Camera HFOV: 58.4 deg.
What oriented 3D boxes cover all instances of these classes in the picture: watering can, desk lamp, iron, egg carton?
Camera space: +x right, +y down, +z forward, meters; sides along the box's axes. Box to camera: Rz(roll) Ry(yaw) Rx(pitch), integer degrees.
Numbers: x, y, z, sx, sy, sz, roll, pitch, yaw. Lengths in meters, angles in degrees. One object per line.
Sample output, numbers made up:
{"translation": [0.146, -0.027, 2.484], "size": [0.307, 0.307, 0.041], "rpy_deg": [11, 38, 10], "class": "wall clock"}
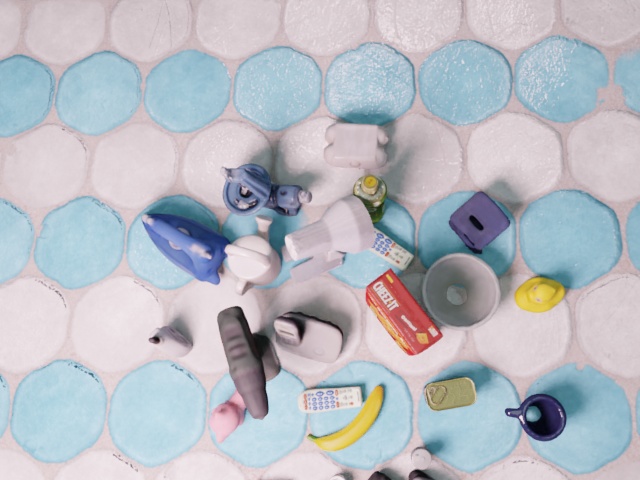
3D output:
{"translation": [-0.148, 0.032, 1.238], "size": [0.101, 0.194, 0.173], "rpy_deg": [-4, 78, 4], "class": "watering can"}
{"translation": [0.011, 0.004, 1.222], "size": [0.203, 0.213, 0.118], "rpy_deg": [-25, 77, -1], "class": "desk lamp"}
{"translation": [-0.320, -0.005, 1.286], "size": [0.258, 0.141, 0.119], "rpy_deg": [29, 82, 10], "class": "iron"}
{"translation": [0.084, -0.218, 1.336], "size": [0.150, 0.069, 0.107], "rpy_deg": [3, 78, 5], "class": "egg carton"}

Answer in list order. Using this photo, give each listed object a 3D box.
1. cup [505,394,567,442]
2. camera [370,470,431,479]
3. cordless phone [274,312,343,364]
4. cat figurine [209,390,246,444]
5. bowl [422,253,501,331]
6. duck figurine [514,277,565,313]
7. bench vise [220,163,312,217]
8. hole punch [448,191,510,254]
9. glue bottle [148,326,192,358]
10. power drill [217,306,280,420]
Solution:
{"translation": [0.432, 0.360, 1.177], "size": [0.117, 0.095, 0.092], "rpy_deg": [6, 79, 6], "class": "cup"}
{"translation": [0.160, 0.525, 1.160], "size": [0.136, 0.101, 0.143], "rpy_deg": [38, 83, 11], "class": "camera"}
{"translation": [-0.027, 0.201, 1.198], "size": [0.147, 0.185, 0.094], "rpy_deg": [13, 79, 7], "class": "cordless phone"}
{"translation": [-0.186, 0.360, 1.212], "size": [0.067, 0.118, 0.128], "rpy_deg": [34, 83, 11], "class": "cat figurine"}
{"translation": [0.302, 0.116, 1.248], "size": [0.167, 0.075, 0.167], "rpy_deg": [-1, 78, 4], "class": "bowl"}
{"translation": [0.478, 0.115, 1.229], "size": [0.104, 0.086, 0.077], "rpy_deg": [-12, 77, 2], "class": "duck figurine"}
{"translation": [-0.128, -0.123, 1.256], "size": [0.207, 0.220, 0.121], "rpy_deg": [-11, 77, 2], "class": "bench vise"}
{"translation": [0.351, -0.037, 1.267], "size": [0.101, 0.091, 0.108], "rpy_deg": [-39, 78, -4], "class": "hole punch"}
{"translation": [-0.330, 0.216, 1.225], "size": [0.078, 0.173, 0.037], "rpy_deg": [42, 84, 11], "class": "glue bottle"}
{"translation": [-0.142, 0.252, 1.185], "size": [0.075, 0.208, 0.229], "rpy_deg": [-23, 77, 0], "class": "power drill"}
